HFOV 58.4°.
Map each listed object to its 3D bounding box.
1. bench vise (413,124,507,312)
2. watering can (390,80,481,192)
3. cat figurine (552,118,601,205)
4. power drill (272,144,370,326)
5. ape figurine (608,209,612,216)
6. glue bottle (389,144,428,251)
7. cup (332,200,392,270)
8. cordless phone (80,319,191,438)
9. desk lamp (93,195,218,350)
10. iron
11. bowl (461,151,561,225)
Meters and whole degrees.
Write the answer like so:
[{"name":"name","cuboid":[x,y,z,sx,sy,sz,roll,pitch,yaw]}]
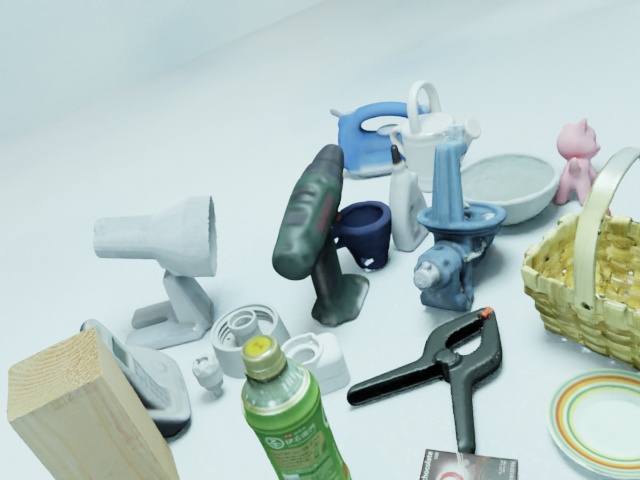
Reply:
[{"name":"bench vise","cuboid":[0.183,-0.027,0.757,0.121,0.220,0.207,-5,33,19]},{"name":"watering can","cuboid":[0.204,-0.194,1.035,0.172,0.194,0.101,-3,34,21]},{"name":"cat figurine","cuboid":[0.410,-0.135,0.916,0.067,0.118,0.128,3,36,29]},{"name":"power drill","cuboid":[0.007,0.003,0.805,0.075,0.209,0.230,-3,34,22]},{"name":"ape figurine","cuboid":[0.367,-0.010,0.765,0.078,0.092,0.076,-24,32,-11]},{"name":"glue bottle","cuboid":[0.132,-0.071,0.896,0.037,0.173,0.078,12,42,38]},{"name":"cup","cuboid":[0.063,0.005,0.884,0.118,0.095,0.091,-29,34,-19]},{"name":"cordless phone","cuboid":[-0.239,0.152,0.711,0.094,0.185,0.147,-25,32,-13]},{"name":"desk lamp","cuboid":[-0.225,0.046,0.844,0.203,0.214,0.118,-15,31,3]},{"name":"iron","cuboid":[0.147,-0.221,1.154,0.258,0.142,0.118,-9,32,13]},{"name":"bowl","cuboid":[0.296,-0.072,0.914,0.167,0.075,0.167,-12,32,8]}]
